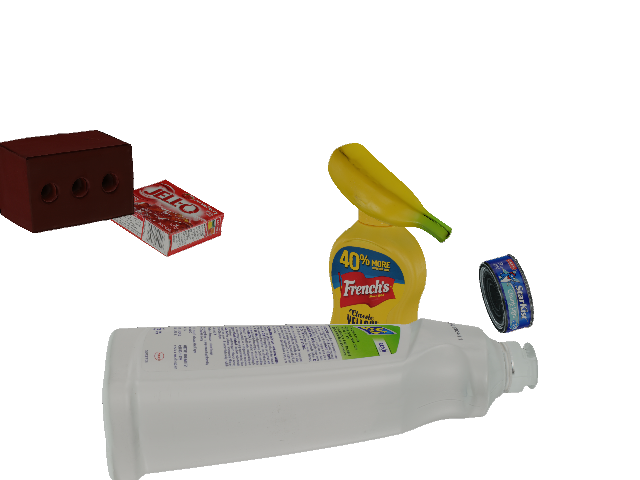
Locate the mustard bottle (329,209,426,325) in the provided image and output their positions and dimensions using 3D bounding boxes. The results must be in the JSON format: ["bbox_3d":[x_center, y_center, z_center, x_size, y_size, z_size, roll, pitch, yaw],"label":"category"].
[{"bbox_3d":[0.054,0.041,1.023,0.096,0.192,0.058,12,19,32],"label":"mustard bottle"}]

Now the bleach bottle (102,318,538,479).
[{"bbox_3d":[0.004,0.085,0.622,0.250,0.068,0.102,-3,19,-7],"label":"bleach bottle"}]

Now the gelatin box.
[{"bbox_3d":[-0.153,-0.024,1.057,0.089,0.030,0.073,30,35,31],"label":"gelatin box"}]

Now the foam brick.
[{"bbox_3d":[-0.174,-0.042,0.731,0.078,0.053,0.051,-14,25,-35],"label":"foam brick"}]

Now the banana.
[{"bbox_3d":[0.036,-0.043,0.812,0.069,0.037,0.198,42,5,-22],"label":"banana"}]

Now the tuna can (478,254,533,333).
[{"bbox_3d":[0.209,0.061,1.206,0.033,0.086,0.086,-15,2,-6],"label":"tuna can"}]
